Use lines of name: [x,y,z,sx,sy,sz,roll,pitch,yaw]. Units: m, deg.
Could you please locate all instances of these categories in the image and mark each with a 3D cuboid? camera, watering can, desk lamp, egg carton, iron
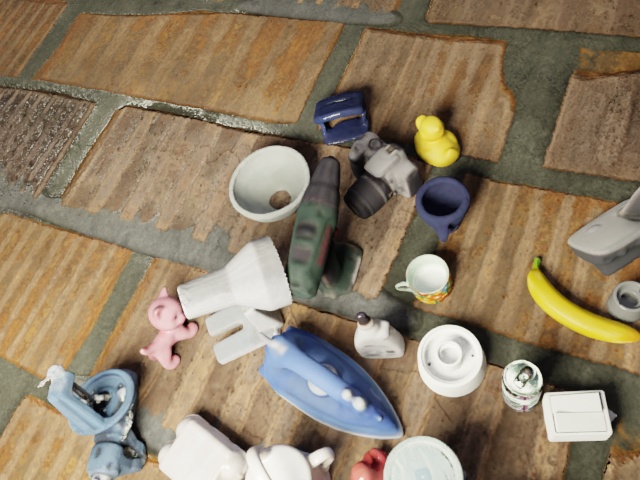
camera: [0.097,-0.118,1.067,0.137,0.101,0.142,-45,60,-8]
watering can: [-0.061,0.352,0.818,0.100,0.194,0.173,32,76,29]
desk lamp: [-0.130,0.103,0.958,0.203,0.214,0.117,-28,59,2]
egg carton: [-0.188,0.360,0.927,0.150,0.069,0.107,26,74,27]
iron: [0.012,0.222,0.894,0.257,0.142,0.119,27,74,27]

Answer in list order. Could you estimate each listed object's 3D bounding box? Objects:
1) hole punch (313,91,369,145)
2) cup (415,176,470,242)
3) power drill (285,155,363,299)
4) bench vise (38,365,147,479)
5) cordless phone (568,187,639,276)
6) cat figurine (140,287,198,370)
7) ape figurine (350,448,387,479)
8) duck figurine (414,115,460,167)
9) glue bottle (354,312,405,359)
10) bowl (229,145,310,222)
hole punch: [0.040,-0.261,1.165,0.108,0.091,0.101,-12,61,11]
cup: [0.216,-0.038,0.992,0.091,0.095,0.118,-4,62,15]
power drill: [0.009,0.003,0.969,0.075,0.209,0.230,8,66,21]
bench vise: [-0.356,0.290,0.927,0.121,0.220,0.207,-30,59,1]
cordless phone: [0.460,-0.038,0.863,0.147,0.185,0.094,-35,59,-2]
cat figurine: [-0.282,0.156,1.033,0.067,0.118,0.128,17,70,25]
ape figurine: [0.071,0.347,0.839,0.078,0.092,0.076,-37,59,-3]
duck figurine: [0.217,-0.194,1.078,0.077,0.086,0.104,-37,59,-3]
glue bottle: [0.083,0.145,0.893,0.078,0.173,0.037,-4,63,16]
bowl: [-0.090,-0.099,1.131,0.167,0.075,0.167,-7,62,14]
